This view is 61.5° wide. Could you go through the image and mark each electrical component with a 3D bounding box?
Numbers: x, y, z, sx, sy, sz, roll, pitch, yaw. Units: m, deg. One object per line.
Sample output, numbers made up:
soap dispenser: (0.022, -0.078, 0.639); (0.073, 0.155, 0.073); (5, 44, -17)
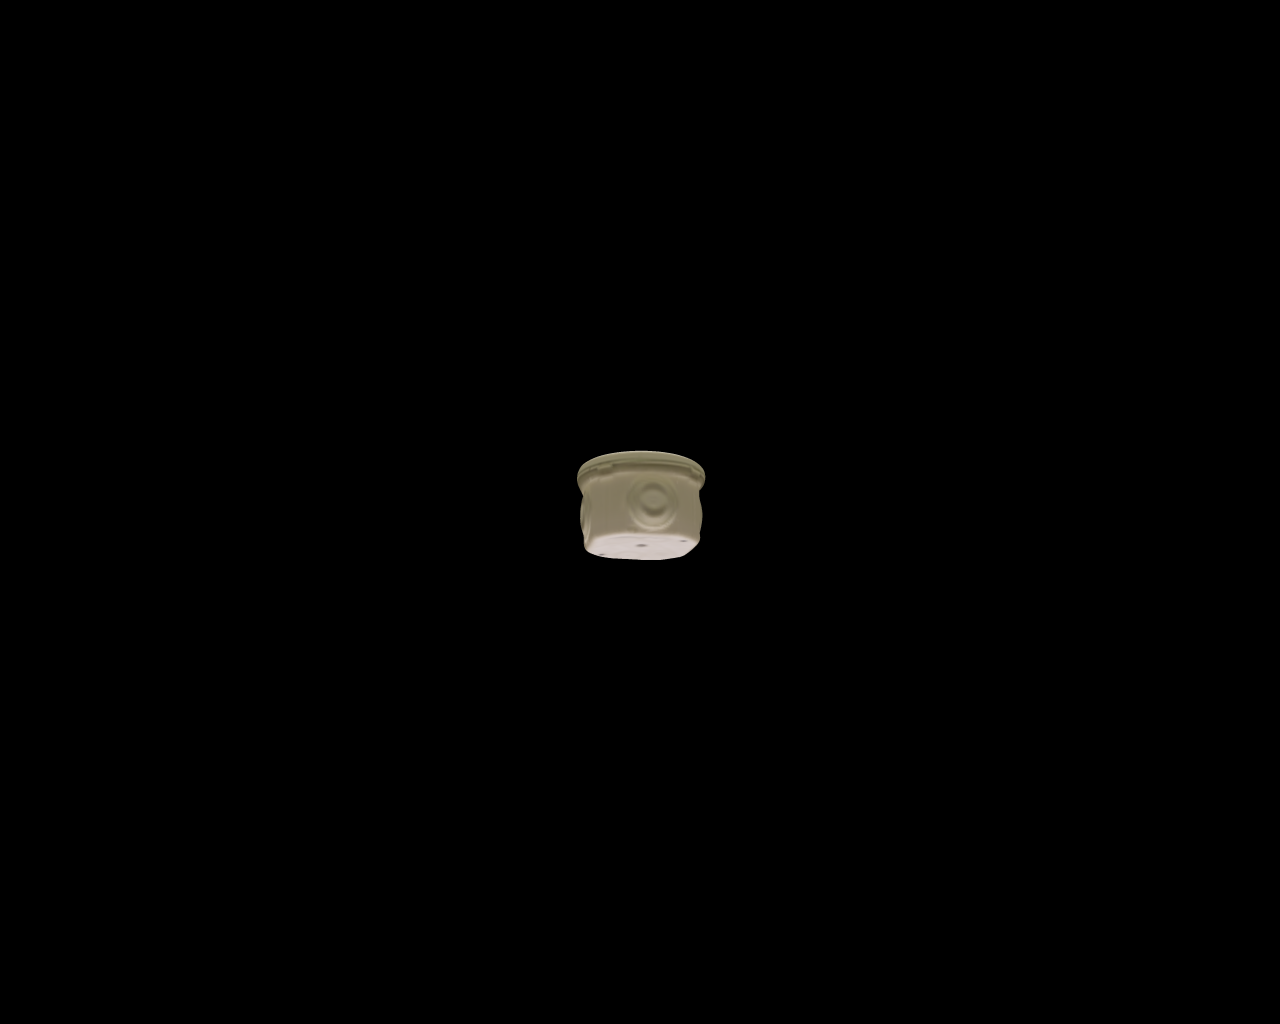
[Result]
electrical component: (0.001, -0.003, 0.650); (0.080, 0.051, 0.080); (0, -16, 0)
